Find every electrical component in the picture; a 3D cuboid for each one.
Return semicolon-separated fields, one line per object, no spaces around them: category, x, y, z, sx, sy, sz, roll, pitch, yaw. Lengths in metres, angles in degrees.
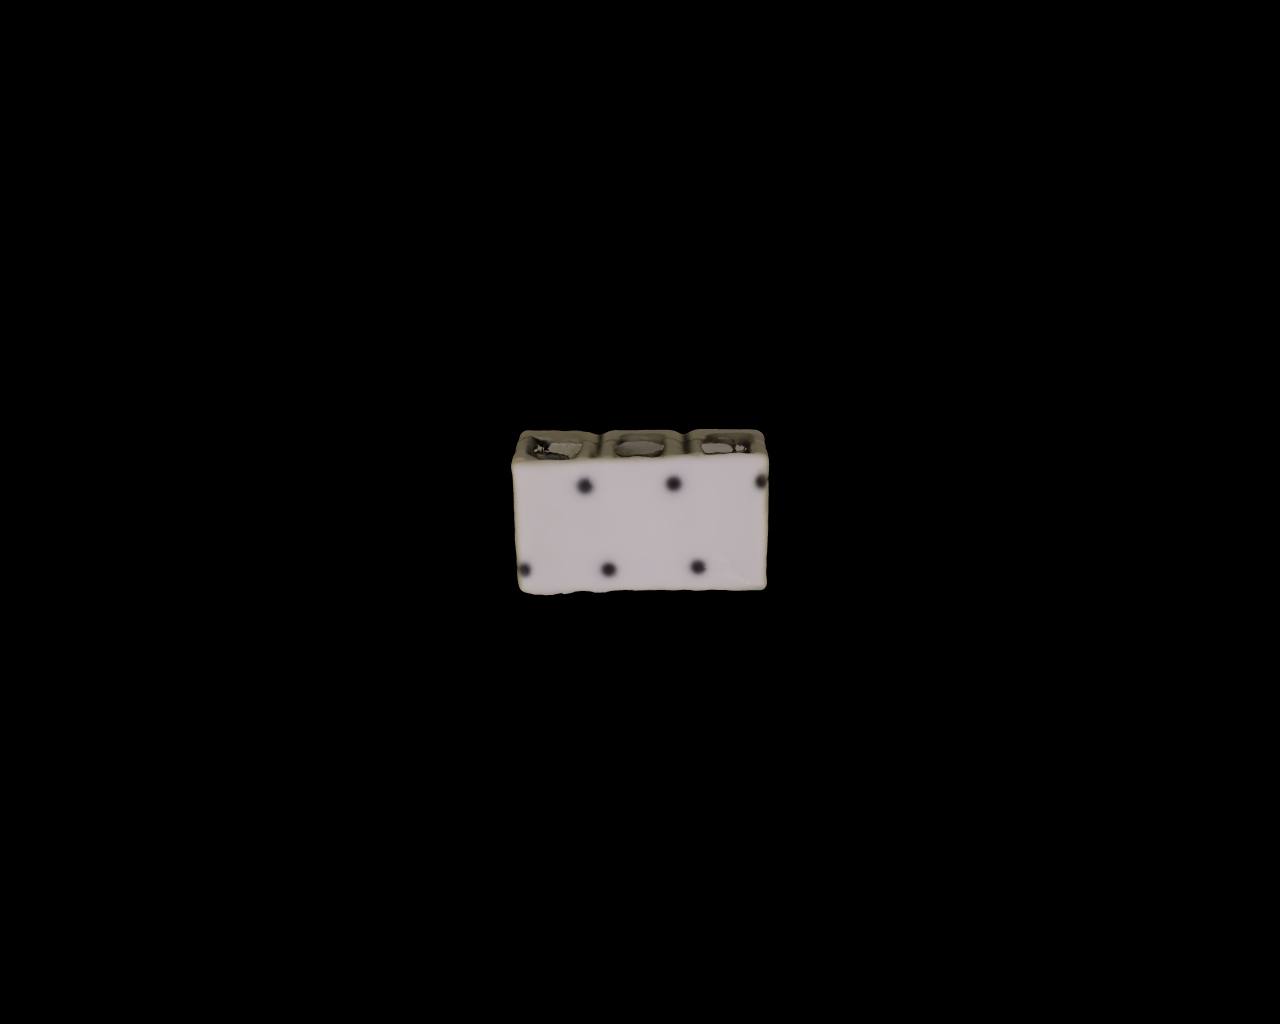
electrical component;0.001;-0.003;0.650;0.150;0.089;0.062;0;21;0
